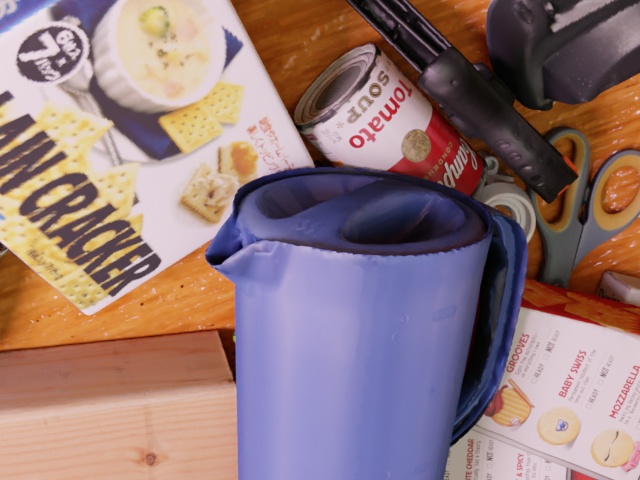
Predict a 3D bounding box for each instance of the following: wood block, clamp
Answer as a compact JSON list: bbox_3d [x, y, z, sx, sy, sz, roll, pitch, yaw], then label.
[{"bbox_3d":[-0.156,0.121,0.635,0.206,0.090,0.091,-5,109,-12],"label":"wood block"},{"bbox_3d":[0.083,-0.088,0.615,0.036,0.165,0.209,-44,137,13],"label":"clamp"}]

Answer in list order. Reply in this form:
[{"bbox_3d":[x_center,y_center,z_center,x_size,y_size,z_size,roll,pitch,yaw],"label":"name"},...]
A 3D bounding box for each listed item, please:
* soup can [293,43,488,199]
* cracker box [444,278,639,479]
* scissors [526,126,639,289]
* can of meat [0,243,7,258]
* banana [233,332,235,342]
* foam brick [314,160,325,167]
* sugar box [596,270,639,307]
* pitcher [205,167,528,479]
[{"bbox_3d":[0.042,-0.058,0.631,0.068,0.068,0.102,-45,112,4],"label":"soup can"},{"bbox_3d":[0.129,0.111,0.684,0.213,0.072,0.164,14,105,1],"label":"cracker box"},{"bbox_3d":[0.175,0.020,0.720,0.096,0.016,0.202,-7,111,-11],"label":"scissors"},{"bbox_3d":[-0.236,0.024,0.599,0.102,0.057,0.084,16,107,-18],"label":"can of meat"},{"bbox_3d":[-0.035,0.127,0.683,0.037,0.069,0.198,10,119,27],"label":"banana"},{"bbox_3d":[-0.004,0.001,0.650,0.053,0.051,0.078,-26,113,-3],"label":"foam brick"},{"bbox_3d":[0.217,0.115,0.749,0.093,0.048,0.176,13,103,-16],"label":"sugar box"},{"bbox_3d":[0.024,0.088,0.587,0.149,0.144,0.243,10,112,14],"label":"pitcher"}]
